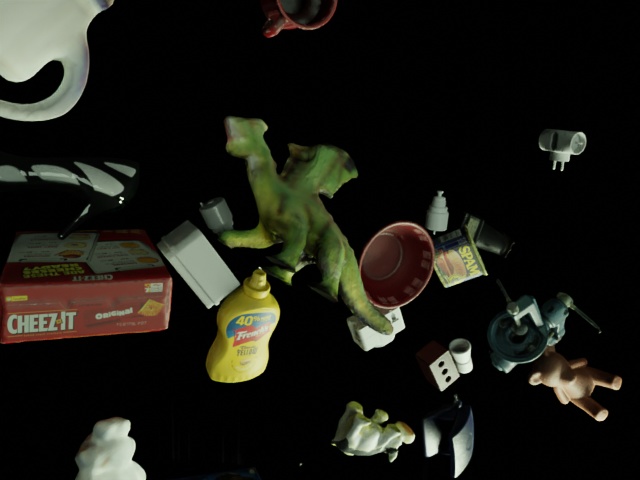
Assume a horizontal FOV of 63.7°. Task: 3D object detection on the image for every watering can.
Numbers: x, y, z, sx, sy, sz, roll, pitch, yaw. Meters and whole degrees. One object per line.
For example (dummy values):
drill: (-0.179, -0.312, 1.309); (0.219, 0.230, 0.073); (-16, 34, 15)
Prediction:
watering can: (-0.379, -0.292, 0.543); (0.226, 0.105, 0.342); (-47, 120, -9)

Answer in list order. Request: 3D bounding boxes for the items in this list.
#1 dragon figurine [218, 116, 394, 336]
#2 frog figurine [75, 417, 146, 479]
dragon figurine: (0.002, -0.040, 0.788); (0.406, 0.121, 0.247); (35, 66, -30)
frog figurine: (-0.304, 0.346, 0.751); (0.161, 0.123, 0.135); (-62, 154, -9)
